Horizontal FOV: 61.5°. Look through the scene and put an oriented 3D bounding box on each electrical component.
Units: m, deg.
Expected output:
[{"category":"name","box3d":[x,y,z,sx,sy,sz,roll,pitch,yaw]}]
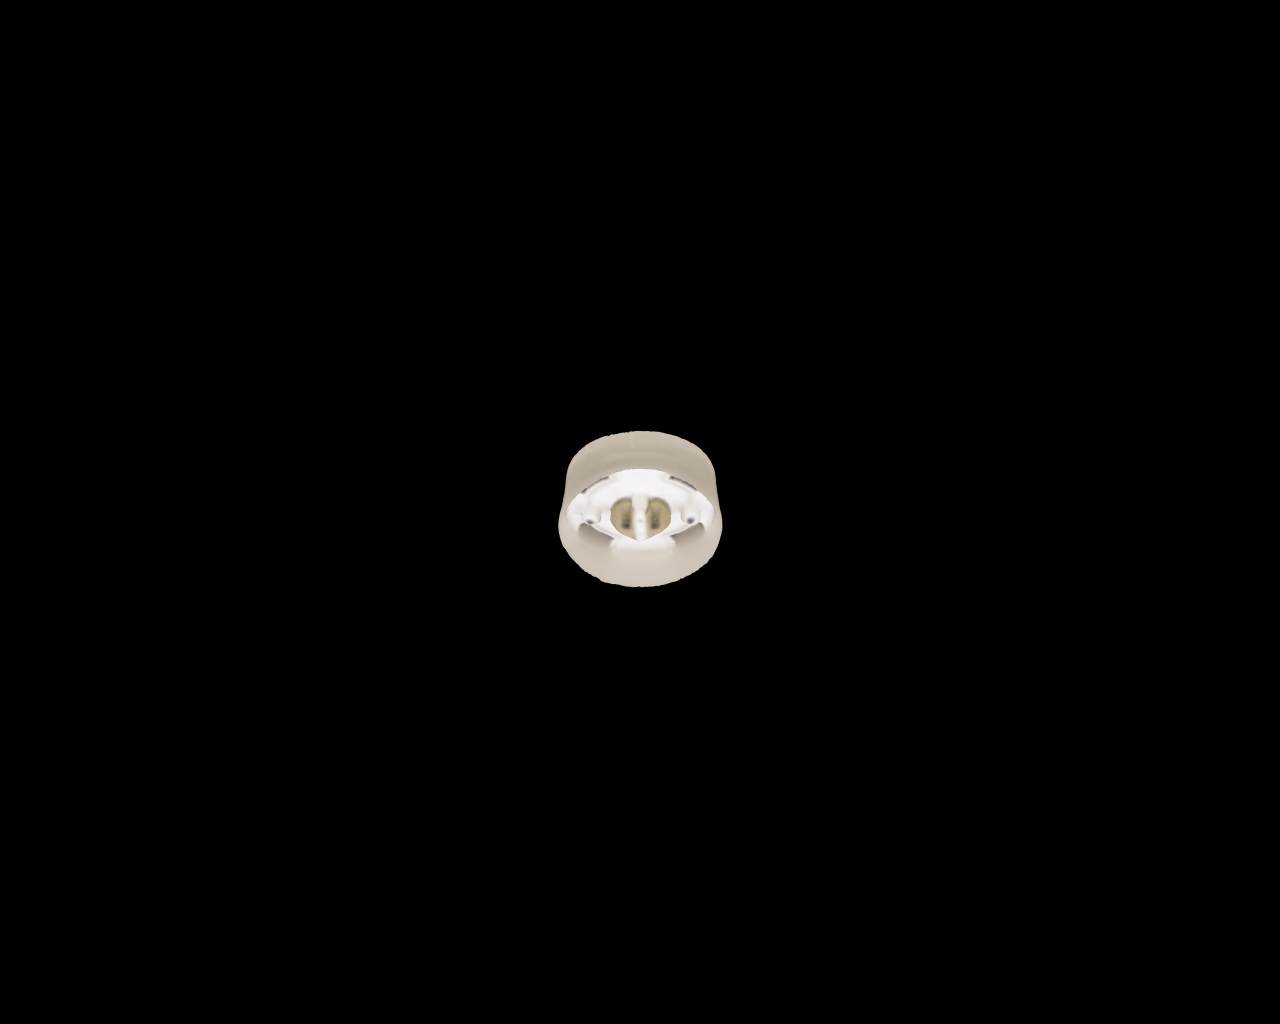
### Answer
[{"category":"electrical component","box3d":[0.001,-0.003,0.650,0.099,0.064,0.099,0,-32,0]}]
